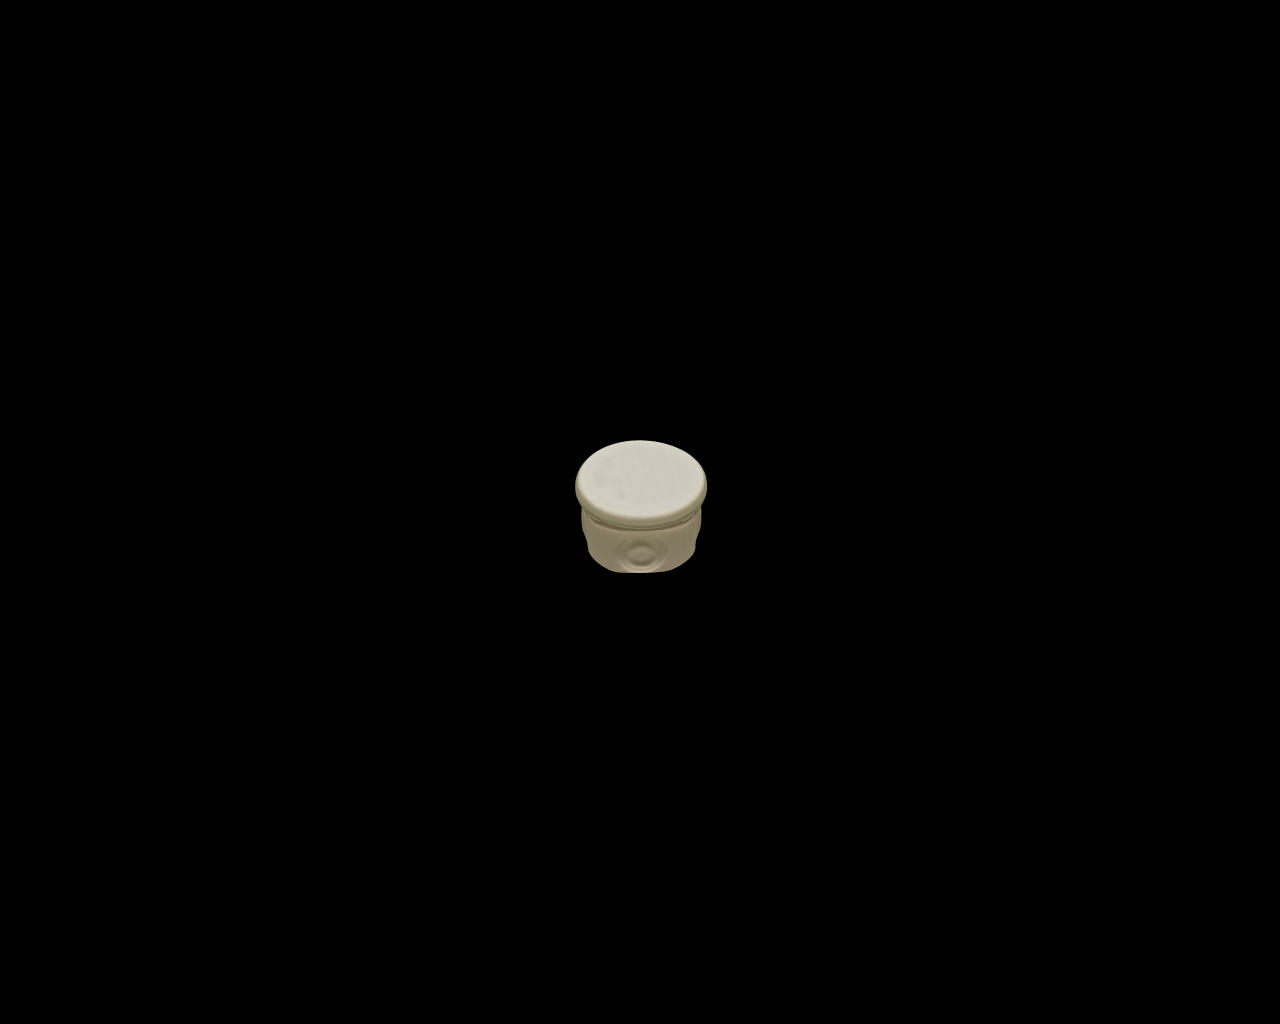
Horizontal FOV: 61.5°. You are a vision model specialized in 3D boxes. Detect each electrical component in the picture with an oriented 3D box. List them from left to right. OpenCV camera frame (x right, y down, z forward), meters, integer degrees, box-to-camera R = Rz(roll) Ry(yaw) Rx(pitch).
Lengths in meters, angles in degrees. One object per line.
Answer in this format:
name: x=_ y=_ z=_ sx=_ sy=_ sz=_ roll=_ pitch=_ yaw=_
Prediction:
electrical component: x=0.001 y=-0.003 z=0.650 sx=0.080 sy=0.050 sz=0.080 roll=0 pitch=39 yaw=0
